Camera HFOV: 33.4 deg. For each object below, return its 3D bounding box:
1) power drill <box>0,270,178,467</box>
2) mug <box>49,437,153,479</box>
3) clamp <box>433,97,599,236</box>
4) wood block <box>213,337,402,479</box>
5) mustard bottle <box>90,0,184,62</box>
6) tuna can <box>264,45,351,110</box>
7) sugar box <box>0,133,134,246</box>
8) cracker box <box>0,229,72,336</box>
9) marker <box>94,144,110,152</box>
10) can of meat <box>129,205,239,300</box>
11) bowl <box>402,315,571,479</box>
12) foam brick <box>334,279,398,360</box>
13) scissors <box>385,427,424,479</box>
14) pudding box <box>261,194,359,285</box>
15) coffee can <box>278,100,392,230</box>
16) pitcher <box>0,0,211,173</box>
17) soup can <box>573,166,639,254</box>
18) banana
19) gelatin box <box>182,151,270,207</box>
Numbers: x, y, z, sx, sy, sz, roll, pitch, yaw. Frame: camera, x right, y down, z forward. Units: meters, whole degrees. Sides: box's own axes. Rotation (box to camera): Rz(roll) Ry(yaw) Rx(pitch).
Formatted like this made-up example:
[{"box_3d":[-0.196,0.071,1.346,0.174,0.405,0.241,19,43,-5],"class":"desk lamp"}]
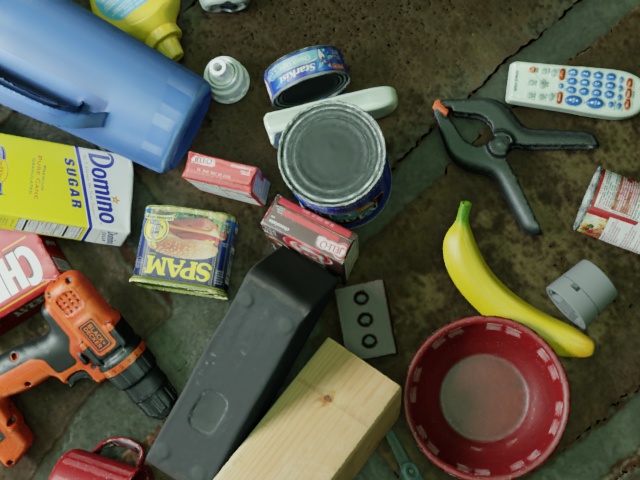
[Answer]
[{"box_3d":[-0.262,0.148,1.090,0.187,0.057,0.184,-36,101,4],"class":"power drill"},{"box_3d":[-0.220,0.250,1.075,0.081,0.093,0.117,15,54,13],"class":"mug"},{"box_3d":[0.185,-0.084,1.094,0.171,0.039,0.120,24,80,13],"class":"clamp"},{"box_3d":[-0.018,0.208,1.008,0.091,0.090,0.206,33,67,18],"class":"wood block"},{"box_3d":[-0.207,-0.271,1.153,0.096,0.058,0.192,-35,80,-4],"class":"mustard bottle"},{"box_3d":[-0.014,-0.167,1.104,0.086,0.086,0.034,-19,79,3],"class":"tuna can"},{"box_3d":[-0.281,-0.053,1.090,0.176,0.048,0.093,7,65,-21],"class":"sugar box"},{"box_3d":[-0.381,-0.003,1.129,0.164,0.072,0.214,-32,80,0],"class":"cracker box"},{"box_3d":[-0.257,-0.134,1.160,0.020,0.020,0.121,-35,80,1],"class":"marker"},{"box_3d":[-0.139,0.012,1.109,0.102,0.057,0.084,8,80,7],"class":"can of meat"},{"box_3d":[0.163,0.156,1.054,0.162,0.055,0.162,-1,82,6],"class":"bowl"},{"box_3d":[0.047,0.082,1.079,0.053,0.051,0.078,-12,81,4],"class":"foam brick"},{"box_3d":[0.080,0.246,1.051,0.096,0.016,0.202,-32,78,-36],"class":"scissors"},{"box_3d":[-0.007,0.001,1.066,0.090,0.113,0.039,28,82,9],"class":"pudding box"},{"box_3d":[0.018,-0.071,1.058,0.103,0.140,0.103,-1,82,6],"class":"coffee can"},{"box_3d":[-0.242,-0.162,1.089,0.243,0.145,0.149,27,76,-1],"class":"pitcher"},{"box_3d":[0.312,-0.024,1.056,0.102,0.068,0.068,21,85,8],"class":"soup can"},{"box_3d":[0.185,0.055,1.065,0.198,0.037,0.070,48,131,3],"class":"banana"},{"box_3d":[-0.094,-0.063,1.096,0.073,0.089,0.030,14,84,8],"class":"gelatin box"}]
